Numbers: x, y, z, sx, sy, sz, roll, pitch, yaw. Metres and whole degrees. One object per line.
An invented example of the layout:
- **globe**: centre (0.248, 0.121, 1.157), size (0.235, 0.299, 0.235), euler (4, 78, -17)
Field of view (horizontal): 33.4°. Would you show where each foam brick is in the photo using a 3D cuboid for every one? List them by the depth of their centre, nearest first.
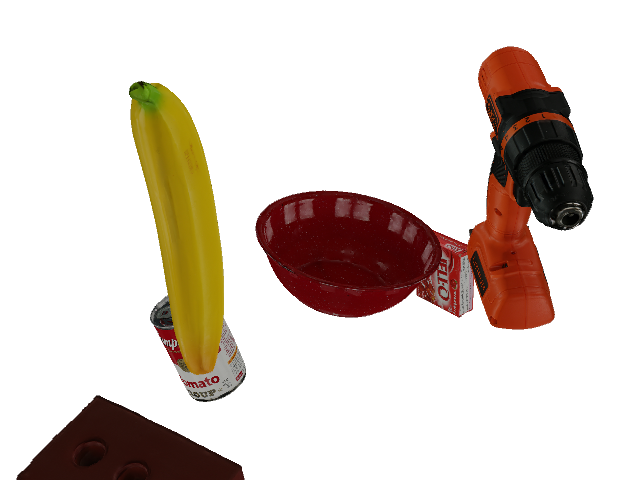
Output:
- **foam brick**: centre (-0.074, 0.111, 0.435), size (0.078, 0.051, 0.052), euler (20, 45, 25)

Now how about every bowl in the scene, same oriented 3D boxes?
- **bowl**: centre (0.021, 0.019, 0.925), size (0.162, 0.055, 0.162), euler (7, 30, -4)

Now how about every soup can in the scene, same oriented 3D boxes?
- **soup can**: centre (-0.125, 0.107, 1.102), size (0.068, 0.102, 0.068), euler (-16, 29, 9)

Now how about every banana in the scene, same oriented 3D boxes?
- **banana**: centre (-0.086, -0.015, 0.638), size (0.037, 0.198, 0.069), euler (-1, 32, 15)

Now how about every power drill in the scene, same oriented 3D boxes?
- **power drill**: centre (0.152, -0.024, 0.790), size (0.057, 0.188, 0.184), euler (-3, 42, -3)

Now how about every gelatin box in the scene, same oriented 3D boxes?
- **gelatin box**: centre (0.151, 0.039, 1.302), size (0.030, 0.089, 0.073), euler (-23, 34, -34)
